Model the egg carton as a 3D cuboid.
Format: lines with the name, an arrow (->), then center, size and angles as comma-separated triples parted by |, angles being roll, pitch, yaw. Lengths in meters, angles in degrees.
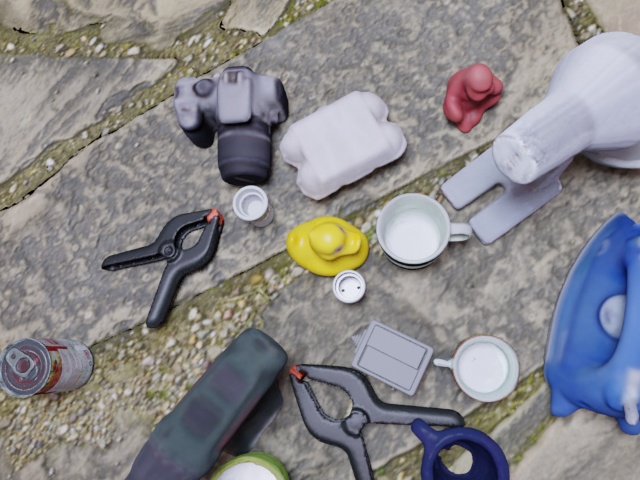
egg carton -> 0.028, -0.122, 0.735 | 0.150, 0.069, 0.107 | -29, 77, 1

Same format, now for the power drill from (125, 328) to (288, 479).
power drill -> -0.112, 0.201, 0.620 | 0.075, 0.208, 0.230 | 35, 85, 12

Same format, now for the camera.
camera -> -0.116, -0.144, 0.741 | 0.143, 0.101, 0.137 | -3, 79, 6

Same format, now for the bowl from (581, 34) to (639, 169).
bowl -> 0.366, -0.157, 0.699 | 0.167, 0.075, 0.167 | -1, 79, 7

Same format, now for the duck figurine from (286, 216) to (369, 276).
duck figurine -> 0.006, 0.003, 0.706 | 0.104, 0.086, 0.077 | 6, 80, 8

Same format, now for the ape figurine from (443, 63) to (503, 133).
ape figurine -> 0.192, -0.188, 0.716 | 0.077, 0.092, 0.076 | -12, 78, 5

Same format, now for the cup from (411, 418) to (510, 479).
cup -> 0.146, 0.242, 0.640 | 0.117, 0.095, 0.092 | 42, 87, 12

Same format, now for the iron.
iron -> 0.331, 0.078, 0.625 | 0.118, 0.141, 0.258 | 12, 81, 9

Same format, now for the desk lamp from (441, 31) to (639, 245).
desk lamp -> 0.251, -0.103, 0.631 | 0.203, 0.213, 0.118 | -38, 77, -1
